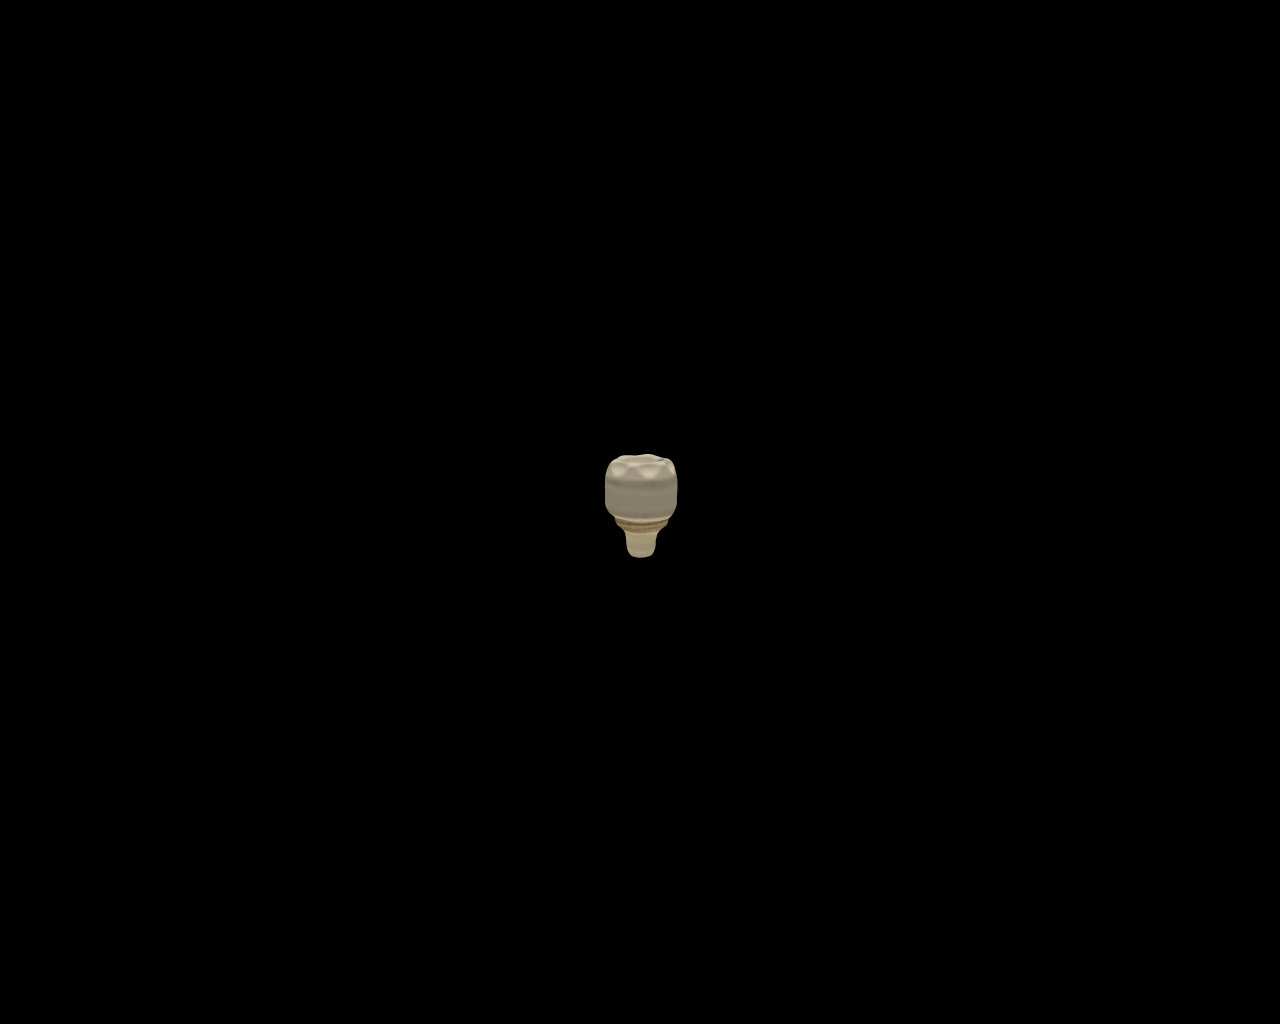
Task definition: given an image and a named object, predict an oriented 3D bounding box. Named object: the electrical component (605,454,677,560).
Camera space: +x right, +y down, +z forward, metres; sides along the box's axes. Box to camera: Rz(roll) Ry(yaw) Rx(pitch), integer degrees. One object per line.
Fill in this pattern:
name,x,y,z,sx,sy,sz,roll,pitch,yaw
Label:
electrical component,0.001,-0.003,0.650,0.043,0.062,0.043,0,13,0
